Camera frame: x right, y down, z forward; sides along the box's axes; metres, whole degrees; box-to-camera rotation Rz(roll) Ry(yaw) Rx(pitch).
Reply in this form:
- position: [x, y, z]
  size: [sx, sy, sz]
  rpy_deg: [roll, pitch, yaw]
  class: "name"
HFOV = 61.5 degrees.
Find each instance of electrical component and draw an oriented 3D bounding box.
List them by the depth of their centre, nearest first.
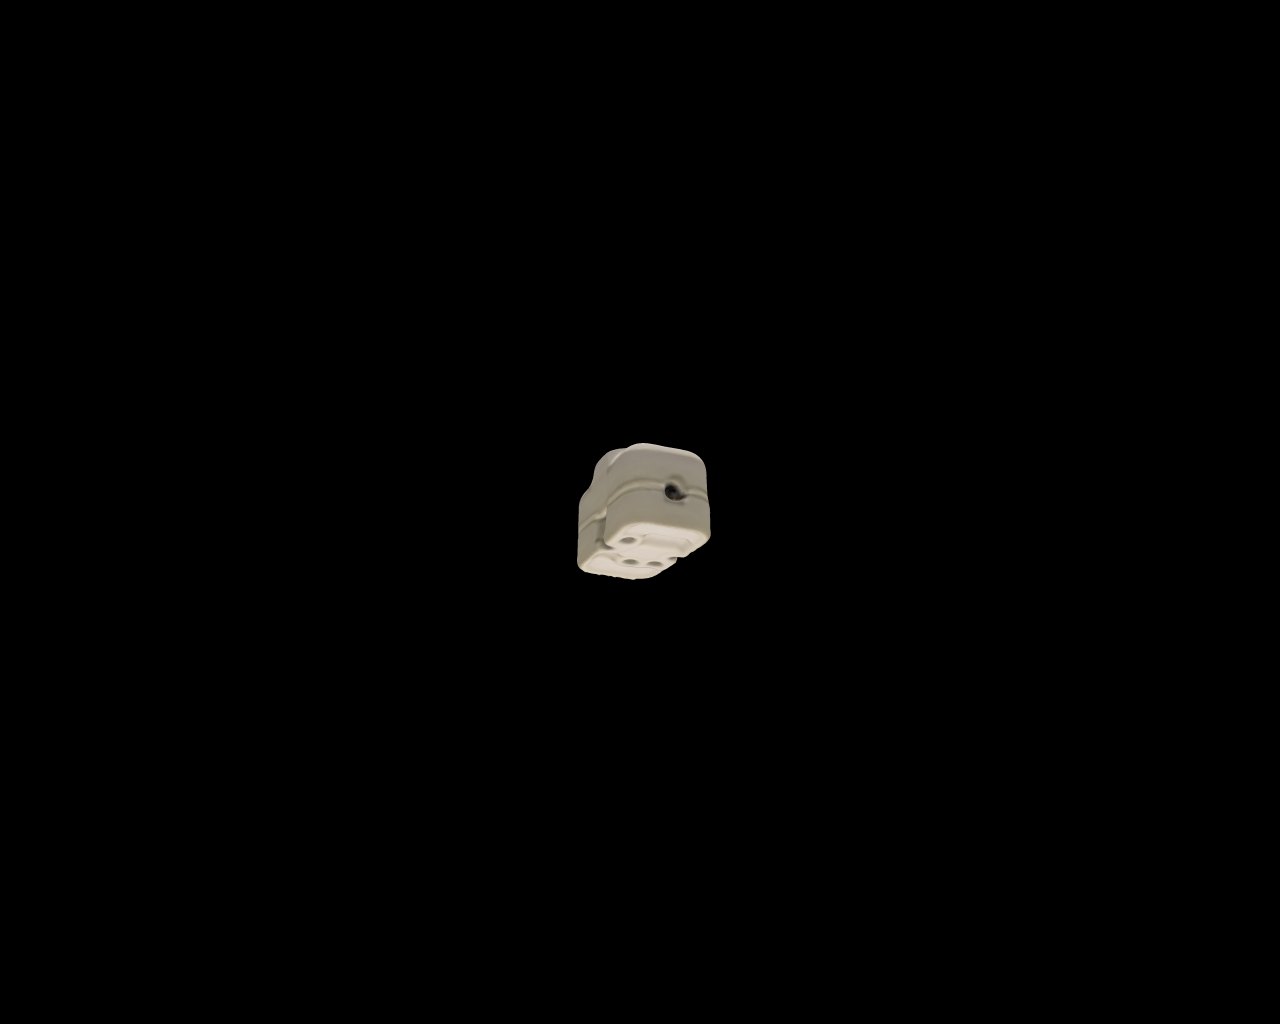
- position: [0.001, -0.003, 0.650]
  size: [0.054, 0.059, 0.095]
  rpy_deg: [9, -24, -22]
  class: "electrical component"
